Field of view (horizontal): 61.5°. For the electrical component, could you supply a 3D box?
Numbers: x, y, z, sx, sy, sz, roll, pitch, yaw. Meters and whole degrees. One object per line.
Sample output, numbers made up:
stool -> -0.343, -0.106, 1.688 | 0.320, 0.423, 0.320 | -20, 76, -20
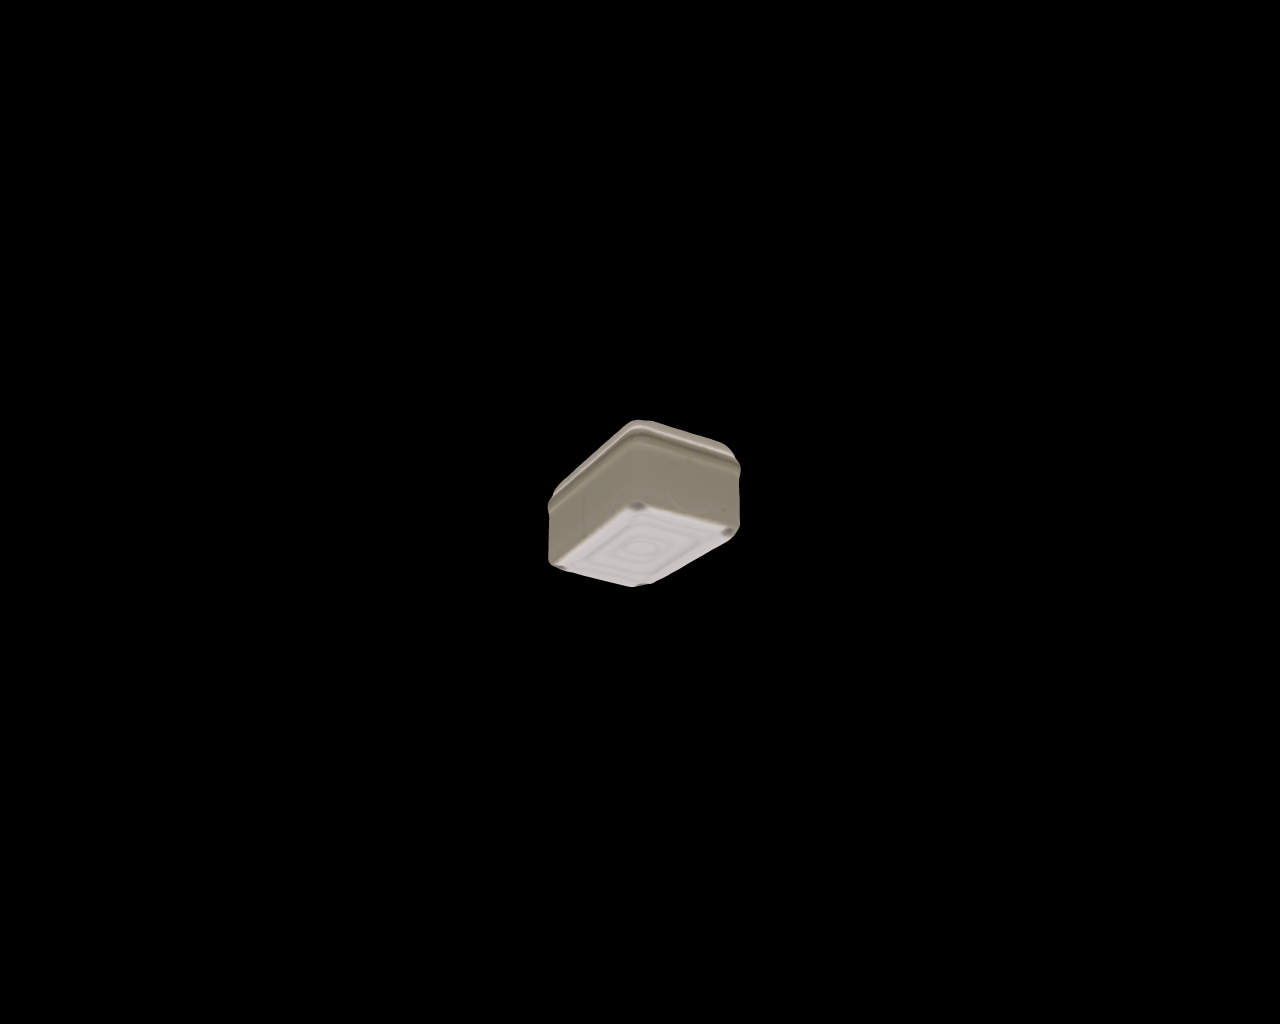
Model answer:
electrical component -> 0.001, -0.003, 0.650 | 0.078, 0.057, 0.113 | 15, -30, -28
